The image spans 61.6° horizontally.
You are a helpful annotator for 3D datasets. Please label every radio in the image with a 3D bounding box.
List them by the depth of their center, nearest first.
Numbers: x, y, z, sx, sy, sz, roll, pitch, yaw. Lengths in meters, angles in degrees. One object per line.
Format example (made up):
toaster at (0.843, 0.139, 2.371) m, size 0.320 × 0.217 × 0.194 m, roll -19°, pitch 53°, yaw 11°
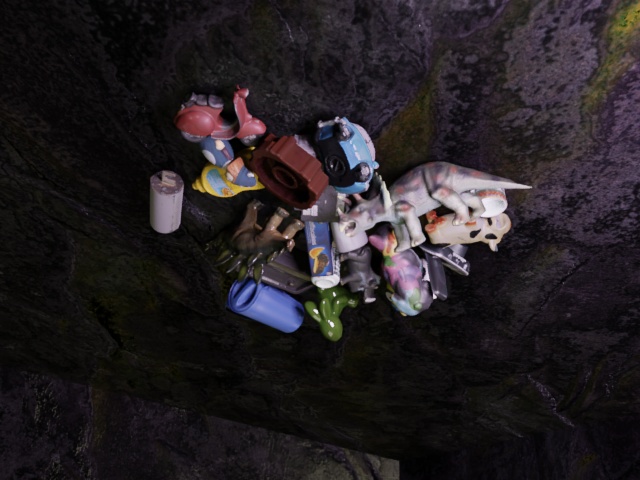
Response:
radio at (-0.119, 0.073, 1.527) m, size 0.229 × 0.073 × 0.131 m, roll 27°, pitch 140°, yaw -28°

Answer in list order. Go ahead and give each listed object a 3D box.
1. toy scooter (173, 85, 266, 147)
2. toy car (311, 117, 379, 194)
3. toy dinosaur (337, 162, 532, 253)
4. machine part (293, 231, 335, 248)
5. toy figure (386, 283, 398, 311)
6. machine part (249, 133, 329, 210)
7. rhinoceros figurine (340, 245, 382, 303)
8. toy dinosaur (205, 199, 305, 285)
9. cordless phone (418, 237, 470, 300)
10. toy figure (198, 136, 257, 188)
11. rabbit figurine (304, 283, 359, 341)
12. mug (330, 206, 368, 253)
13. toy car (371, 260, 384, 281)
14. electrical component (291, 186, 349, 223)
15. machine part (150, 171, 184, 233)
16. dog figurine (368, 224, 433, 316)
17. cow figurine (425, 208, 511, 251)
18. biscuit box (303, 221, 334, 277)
toy scooter at (-0.195, -0.249, 1.053) m, size 0.184 × 0.075 × 0.135 m, roll 7°, pitch 147°, yaw -8°
toy car at (0.058, -0.179, 1.093) m, size 0.109 × 0.103 × 0.161 m, roll -4°, pitch 116°, yaw 45°
toy dinosaur at (0.227, -0.099, 1.164) m, size 0.405 × 0.192 × 0.131 m, roll -26°, pitch 178°, yaw 1°
machine part at (-0.003, -0.004, 1.431) m, size 0.139 × 0.039 × 0.084 m, roll 7°, pitch 155°, yaw -6°
toy figure at (0.243, 0.161, 1.609) m, size 0.082 × 0.089 × 0.180 m, roll -19°, pitch 150°, yaw 13°
machine part at (-0.064, -0.139, 1.107) m, size 0.179 × 0.056 × 0.179 m, roll 30°, pitch 156°, yaw 15°
rhinoceros figurine at (0.114, 0.089, 1.473) m, size 0.112 × 0.073 × 0.190 m, roll -2°, pitch 122°, yaw 14°
toy dinosaur at (-0.176, 0.002, 1.321) m, size 0.105 × 0.198 × 0.472 m, roll 39°, pitch 168°, yaw -25°
cordless phone at (0.328, 0.082, 1.382) m, size 0.146 × 0.184 × 0.089 m, roll 31°, pitch 134°, yaw -33°
toy figure at (-0.196, -0.167, 1.136) m, size 0.058 × 0.064 × 0.154 m, roll -39°, pitch 91°, yaw 10°
rabbit figurine at (0.038, 0.216, 1.635) m, size 0.121 × 0.170 × 0.159 m, roll -21°, pitch 139°, yaw 33°
mug at (0.065, -0.036, 1.327) m, size 0.081 × 0.109 × 0.107 m, roll -18°, pitch 104°, yaw 4°
toy car at (0.173, 0.083, 1.517) m, size 0.202 × 0.053 × 0.089 m, roll -23°, pitch 117°, yaw 38°
electrical component at (-0.002, -0.101, 1.229) m, size 0.134 × 0.058 × 0.114 m, roll 6°, pitch 119°, yaw -2°
machine part at (-0.378, -0.090, 1.315) m, size 0.079 × 0.079 × 0.243 m, roll 12°, pitch 147°, yaw -10°
dog figurine at (0.199, 0.063, 1.352) m, size 0.108 × 0.192 × 0.219 m, roll -21°, pitch 131°, yaw 13°
cow figurine at (0.363, -0.024, 1.308) m, size 0.195 × 0.085 × 0.127 m, roll -11°, pitch 138°, yaw 18°
biscuit box at (-0.003, 0.001, 1.361) m, size 0.063 × 0.059 × 0.202 m, roll -4°, pitch 127°, yaw 5°
